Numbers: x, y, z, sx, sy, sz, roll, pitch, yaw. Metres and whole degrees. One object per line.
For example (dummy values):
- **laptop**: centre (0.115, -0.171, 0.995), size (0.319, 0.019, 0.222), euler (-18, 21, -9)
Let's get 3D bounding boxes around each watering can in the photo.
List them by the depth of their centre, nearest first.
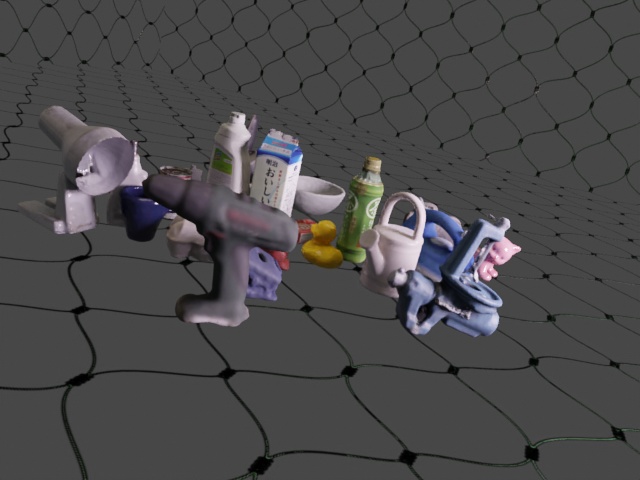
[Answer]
- **watering can**: centre (0.143, 0.005, 1.092), size (0.100, 0.194, 0.173), euler (19, 20, 18)

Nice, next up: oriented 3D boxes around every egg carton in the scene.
- **egg carton**: centre (-0.210, -0.003, 1.075), size (0.150, 0.069, 0.107), euler (9, 20, -12)

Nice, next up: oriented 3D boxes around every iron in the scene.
- **iron**: centre (0.264, 0.012, 1.230), size (0.119, 0.141, 0.257), euler (0, 23, -32)

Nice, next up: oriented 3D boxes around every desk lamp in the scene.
- **desk lamp**: centre (-0.445, -0.122, 1.034), size (0.202, 0.213, 0.118), euler (23, 22, 25)

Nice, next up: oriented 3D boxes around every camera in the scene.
- **camera**: centre (0.281, -0.045, 1.457), size (0.143, 0.101, 0.137), euler (14, 19, 1)

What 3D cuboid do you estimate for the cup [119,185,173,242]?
- **cup**: centre (-0.320, -0.045, 1.081), size (0.118, 0.095, 0.091), euler (5, 21, -22)

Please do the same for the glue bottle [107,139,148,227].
- **glue bottle**: centre (-0.367, -0.110, 1.111), size (0.078, 0.173, 0.037), euler (7, 20, -16)

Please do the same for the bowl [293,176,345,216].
- **bowl**: centre (-0.023, -0.107, 1.473), size (0.167, 0.075, 0.167), euler (12, 20, -4)

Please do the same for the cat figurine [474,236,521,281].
- **cat figurine**: centre (0.382, 0.024, 1.307), size (0.127, 0.118, 0.067), euler (26, 23, 32)

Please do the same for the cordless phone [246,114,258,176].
- **cordless phone**: centre (-0.204, -0.249, 1.582), size (0.094, 0.185, 0.147), euler (8, 20, -15)

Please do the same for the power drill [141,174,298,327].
- **power drill**: centre (-0.153, 0.018, 0.845), size (0.230, 0.208, 0.075), euler (7, 20, -17)

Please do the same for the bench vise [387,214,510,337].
- **bench vise**: centre (0.228, 0.060, 0.955), size (0.208, 0.220, 0.121), euler (2, 22, -29)

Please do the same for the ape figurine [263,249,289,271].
- **ape figurine**: centre (-0.080, 0.002, 1.108), size (0.076, 0.092, 0.078), euler (20, 21, 19)

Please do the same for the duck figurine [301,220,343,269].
- **duck figurine**: centre (0.011, 0.004, 1.171), size (0.078, 0.086, 0.104), euler (-3, 25, -38)

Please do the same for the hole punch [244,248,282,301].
- **hole punch**: centre (-0.114, 0.043, 0.977), size (0.101, 0.091, 0.108), euler (7, 20, -18)
